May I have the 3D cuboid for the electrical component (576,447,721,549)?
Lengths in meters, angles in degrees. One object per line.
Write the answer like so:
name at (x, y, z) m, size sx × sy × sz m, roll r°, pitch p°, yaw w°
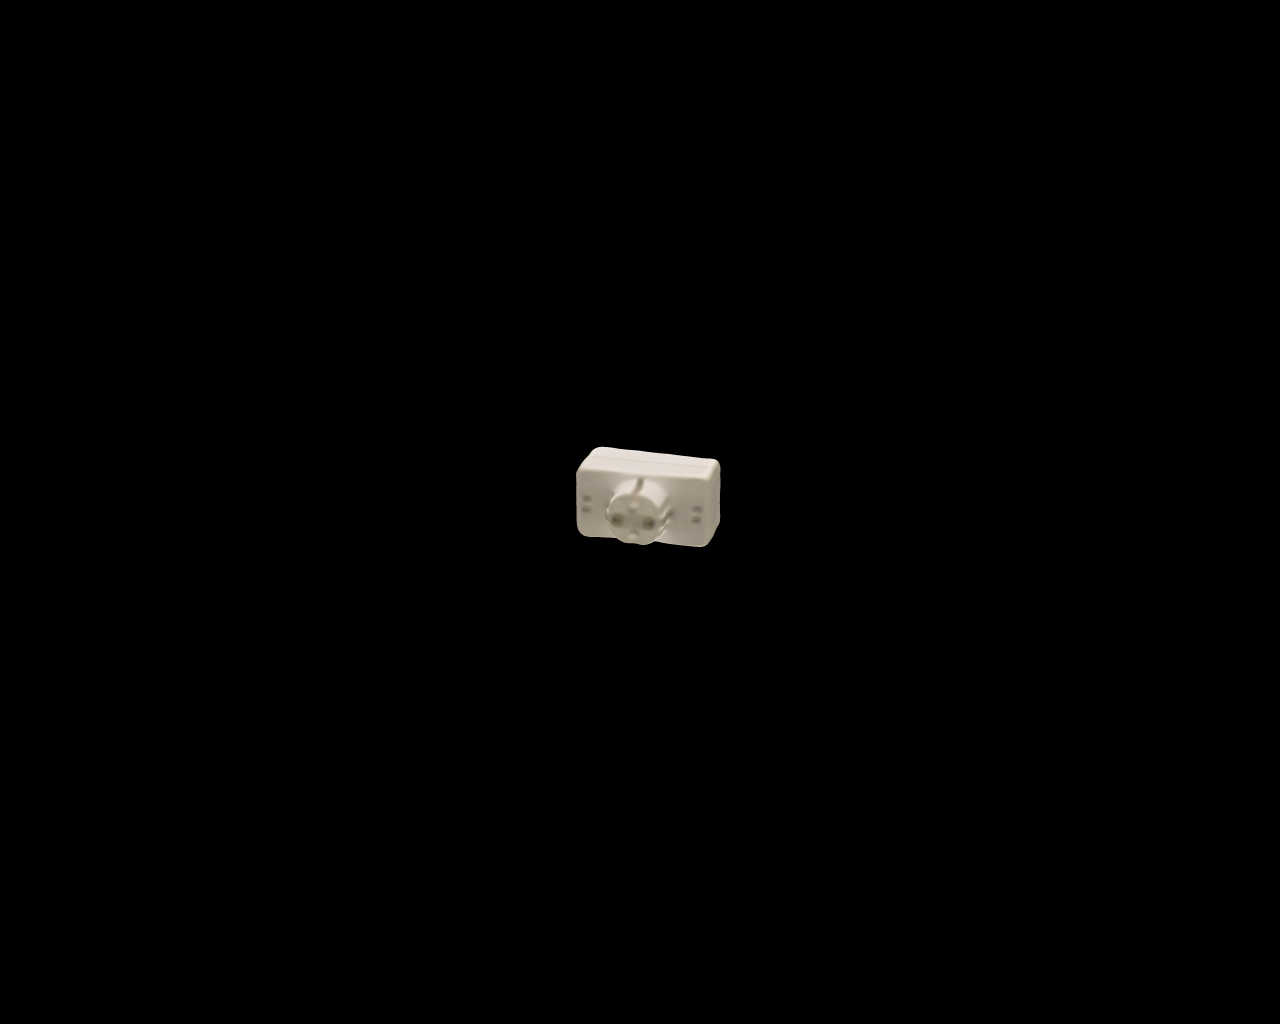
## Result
electrical component at (0.001, -0.003, 0.650) m, size 0.083 × 0.047 × 0.076 m, roll 6°, pitch 24°, yaw 14°
